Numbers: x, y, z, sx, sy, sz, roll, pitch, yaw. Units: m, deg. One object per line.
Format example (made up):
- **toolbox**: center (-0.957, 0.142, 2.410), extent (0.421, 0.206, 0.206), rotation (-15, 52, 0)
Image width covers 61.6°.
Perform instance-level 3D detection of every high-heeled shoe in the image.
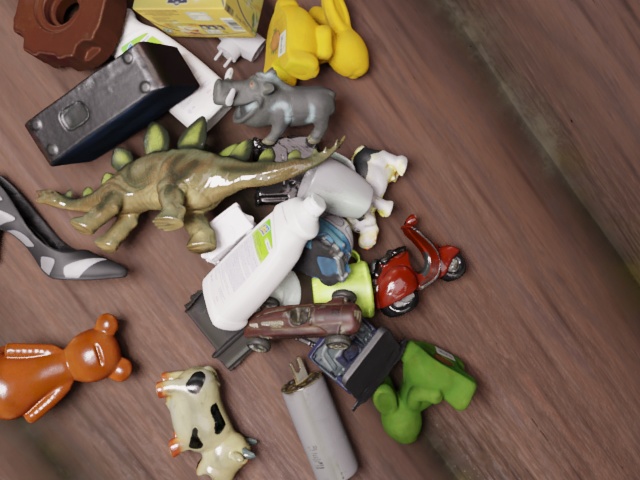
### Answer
- **high-heeled shoe**: center (-0.407, -0.020, 0.817), extent (0.249, 0.086, 0.145), rotation (7, 94, 0)

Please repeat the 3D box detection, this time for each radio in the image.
- **radio**: center (-0.301, -0.194, 0.783), extent (0.230, 0.131, 0.073), rotation (-30, 97, 15)

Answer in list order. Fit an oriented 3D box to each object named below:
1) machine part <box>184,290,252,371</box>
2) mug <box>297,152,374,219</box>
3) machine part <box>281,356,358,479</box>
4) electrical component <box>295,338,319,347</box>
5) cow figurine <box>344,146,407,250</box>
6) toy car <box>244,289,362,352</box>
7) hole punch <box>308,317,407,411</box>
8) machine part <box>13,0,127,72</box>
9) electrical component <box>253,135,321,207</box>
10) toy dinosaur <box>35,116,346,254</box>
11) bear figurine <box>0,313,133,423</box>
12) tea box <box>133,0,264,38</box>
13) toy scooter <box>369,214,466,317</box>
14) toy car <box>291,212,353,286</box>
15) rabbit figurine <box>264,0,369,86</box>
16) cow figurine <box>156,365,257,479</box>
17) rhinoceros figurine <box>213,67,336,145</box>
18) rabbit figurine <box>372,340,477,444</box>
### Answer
- **machine part**: center (-0.167, 0.144, 0.879), extent (0.084, 0.039, 0.139), rotation (-38, 96, 4)
- **mug**: center (0.030, -0.085, 0.847), extent (0.107, 0.081, 0.109), rotation (26, 48, -14)
- **machine part**: center (0.000, 0.309, 0.885), extent (0.079, 0.079, 0.243), rotation (-21, 93, -9)
- **electrical component**: center (0.013, 0.162, 0.893), extent (0.119, 0.075, 0.047), rotation (27, 85, -11)
- **cow figurine**: center (0.078, -0.072, 0.908), extent (0.098, 0.068, 0.167), rotation (20, 83, -3)
- **toy car**: center (-0.032, 0.123, 0.822), extent (0.202, 0.053, 0.089), rotation (-6, 56, 25)
- **hole punch**: center (0.057, 0.178, 0.835), extent (0.142, 0.092, 0.115), rotation (-52, 141, -15)
- **machine part**: center (-0.381, -0.345, 0.815), extent (0.180, 0.056, 0.179), rotation (-1, 86, 15)
- **electrical component**: center (-0.045, -0.114, 0.896), extent (0.134, 0.058, 0.114), rotation (-4, 92, -9)
- **toy dinosaur**: center (-0.197, -0.086, 0.793), extent (0.472, 0.105, 0.198), rotation (-1, 62, 8)
- **bear figurine**: center (-0.398, 0.190, 0.820), extent (0.196, 0.132, 0.120), rotation (-23, 94, -27)
- **tea box**: center (-0.185, -0.360, 0.821), extent (0.170, 0.098, 0.068), rotation (12, 88, 22)
- **toy scooter**: center (0.152, 0.037, 0.914), extent (0.184, 0.075, 0.135), rotation (-31, 96, -14)
- **toy car**: center (-0.002, -0.003, 0.861), extent (0.103, 0.162, 0.109), rotation (-39, 132, -29)
- **rabbit figurine**: center (0.002, -0.323, 0.894), extent (0.173, 0.122, 0.162), rotation (6, 79, -23)
- **cow figurine**: center (-0.177, 0.296, 0.857), extent (0.127, 0.085, 0.194), rotation (-14, 91, -3)
- **rhinoceros figurine**: center (-0.069, -0.209, 0.829), extent (0.190, 0.112, 0.073), rotation (4, 53, -13)
- **rabbit figurine**: center (0.154, 0.262, 0.894), extent (0.159, 0.121, 0.170), rotation (26, 100, -15)
